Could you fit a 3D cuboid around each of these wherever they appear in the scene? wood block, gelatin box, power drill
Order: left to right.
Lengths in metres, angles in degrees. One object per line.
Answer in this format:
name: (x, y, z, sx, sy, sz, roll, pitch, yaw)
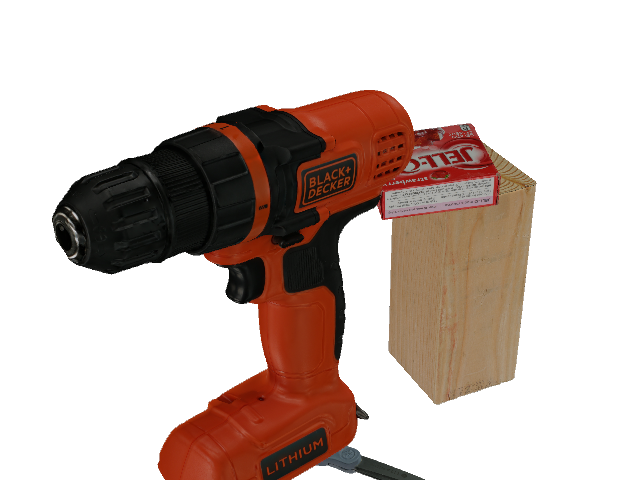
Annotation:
power drill: (-0.035, 0.032, 0.489, 0.184, 0.188, 0.057, -21, 39, -38)
gelatin box: (0.080, -0.052, 0.786, 0.089, 0.030, 0.073, -8, 37, -5)
wood block: (0.121, 0.029, 0.945, 0.090, 0.206, 0.091, -15, 35, -21)

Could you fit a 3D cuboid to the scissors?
scissors: (0.003, 0.177, 0.830, 0.202, 0.016, 0.096, 27, 41, 31)
